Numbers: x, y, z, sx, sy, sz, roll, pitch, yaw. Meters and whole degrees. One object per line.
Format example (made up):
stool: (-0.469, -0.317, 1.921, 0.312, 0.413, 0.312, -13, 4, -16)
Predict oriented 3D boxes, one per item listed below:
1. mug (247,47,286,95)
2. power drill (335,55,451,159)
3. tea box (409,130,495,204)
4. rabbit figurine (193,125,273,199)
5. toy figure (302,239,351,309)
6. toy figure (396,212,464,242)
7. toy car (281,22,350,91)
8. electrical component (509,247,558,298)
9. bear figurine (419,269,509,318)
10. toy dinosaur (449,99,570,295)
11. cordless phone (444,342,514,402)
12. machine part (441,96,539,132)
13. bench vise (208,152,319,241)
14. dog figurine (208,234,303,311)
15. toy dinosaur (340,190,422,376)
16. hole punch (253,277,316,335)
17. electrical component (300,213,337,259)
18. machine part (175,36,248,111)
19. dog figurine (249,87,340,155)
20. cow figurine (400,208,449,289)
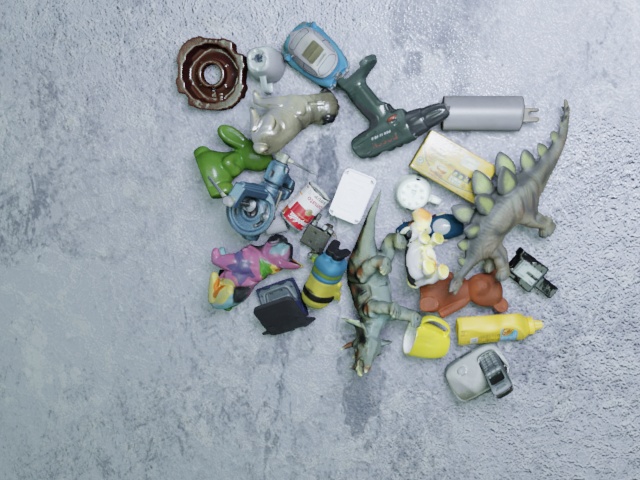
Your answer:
mug: (-0.129, -0.387, 1.215, 0.081, 0.107, 0.109, 2, 98, 10)
power drill: (0.145, -0.301, 1.187, 0.232, 0.086, 0.207, -32, 96, 31)
tea box: (0.296, -0.165, 1.208, 0.170, 0.068, 0.098, 32, 101, 3)
rabbit figurine: (-0.201, -0.188, 1.275, 0.170, 0.121, 0.159, -21, 89, -7)
toy figure: (0.010, 0.084, 1.265, 0.089, 0.082, 0.180, -6, 137, -27)
toy figure: (0.253, -0.028, 1.247, 0.155, 0.057, 0.064, -6, 60, 11)
toy car: (-0.015, -0.411, 1.197, 0.161, 0.103, 0.109, 44, 104, 1)
electrical component: (0.486, 0.080, 1.232, 0.119, 0.048, 0.075, 35, 103, 1)
bear figurine: (0.325, 0.113, 1.224, 0.196, 0.131, 0.120, -5, 71, 16)
toy dinosaur: (0.412, -0.079, 1.149, 0.198, 0.105, 0.471, 42, 84, -24)
cordless phone: (0.369, 0.326, 1.224, 0.146, 0.184, 0.088, -35, 98, 12)
machine part: (0.353, -0.277, 1.177, 0.243, 0.079, 0.079, 3, 100, 9)
bench vise: (-0.139, -0.099, 1.189, 0.129, 0.240, 0.223, 40, 102, 15)
dog figurine: (-0.152, 0.079, 1.296, 0.219, 0.108, 0.191, 3, 85, 5)
toy dinosaur: (0.118, 0.101, 1.255, 0.192, 0.131, 0.404, -12, 82, 44)
hole punch: (-0.095, 0.165, 1.326, 0.142, 0.092, 0.115, -20, 126, 9)
electrical component: (-0.004, -0.003, 1.294, 0.078, 0.045, 0.102, 35, 103, 0)
machine part: (-0.251, -0.387, 1.260, 0.179, 0.056, 0.179, 1, 101, 8)
dog figurine: (-0.052, -0.259, 1.191, 0.191, 0.121, 0.172, -2, 66, 5)
cow figurine: (0.219, 0.018, 1.179, 0.068, 0.098, 0.167, 11, 60, -26)
